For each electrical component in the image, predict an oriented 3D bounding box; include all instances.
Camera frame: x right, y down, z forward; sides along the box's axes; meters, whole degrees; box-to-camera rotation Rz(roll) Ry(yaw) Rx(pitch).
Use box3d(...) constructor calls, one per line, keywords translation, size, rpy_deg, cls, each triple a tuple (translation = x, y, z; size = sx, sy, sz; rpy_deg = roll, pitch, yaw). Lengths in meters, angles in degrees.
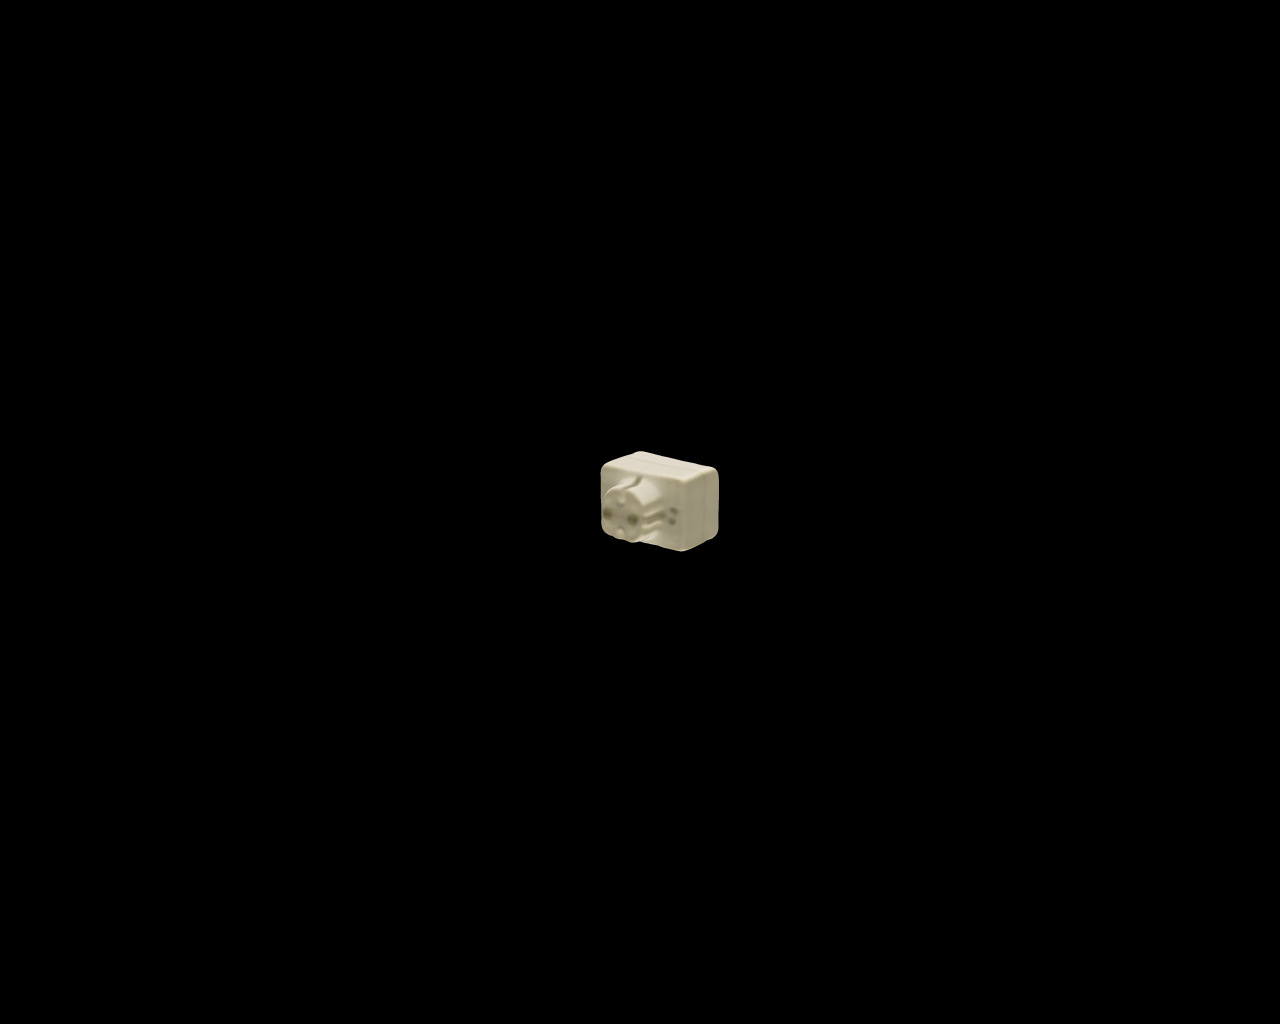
box3d(translation=(0.001, -0.003, 0.650), size=(0.066, 0.047, 0.077), rpy_deg=(14, 22, 36), cls="electrical component")
